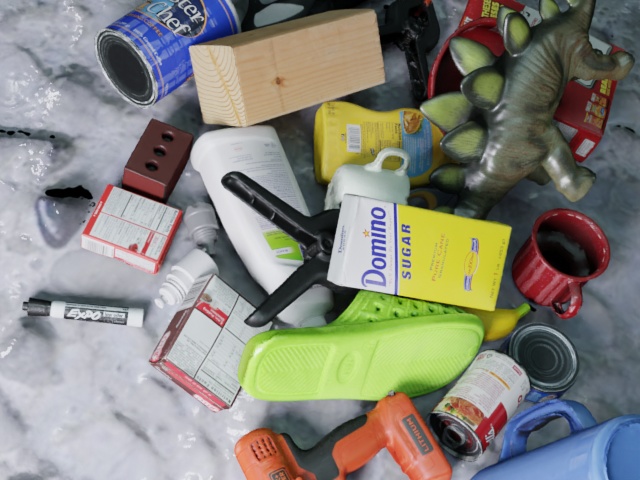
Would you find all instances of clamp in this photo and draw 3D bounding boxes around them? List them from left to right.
[{"bbox_3d":[-0.007,0.001,1.108,0.209,0.036,0.164,-5,72,-36],"label":"clamp"},{"bbox_3d":[0.116,-0.250,1.355,0.120,0.039,0.171,47,48,-10],"label":"clamp"}]

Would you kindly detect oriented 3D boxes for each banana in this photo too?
[{"bbox_3d":[0.136,0.067,1.182,0.197,0.037,0.069,22,37,-3],"label":"banana"}]

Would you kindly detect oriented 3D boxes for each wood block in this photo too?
[{"bbox_3d":[-0.034,-0.201,1.227,0.205,0.090,0.091,-22,111,-34],"label":"wood block"}]

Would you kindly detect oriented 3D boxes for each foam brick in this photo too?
[{"bbox_3d":[-0.179,-0.085,1.178,0.053,0.051,0.078,22,57,-1],"label":"foam brick"}]

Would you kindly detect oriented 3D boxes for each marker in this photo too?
[{"bbox_3d":[-0.241,0.074,1.087,0.121,0.020,0.020,7,59,-11],"label":"marker"}]

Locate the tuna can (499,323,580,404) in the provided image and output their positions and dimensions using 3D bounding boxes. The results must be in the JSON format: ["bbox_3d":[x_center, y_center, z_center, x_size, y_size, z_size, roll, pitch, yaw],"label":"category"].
[{"bbox_3d":[0.239,0.134,1.168,0.086,0.034,0.086,6,59,-11],"label":"tuna can"}]

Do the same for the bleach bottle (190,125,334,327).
[{"bbox_3d":[-0.055,-0.004,1.156,0.102,0.068,0.251,-11,65,-26],"label":"bleach bottle"}]

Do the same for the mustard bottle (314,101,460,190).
[{"bbox_3d":[0.090,-0.108,1.256,0.191,0.058,0.096,3,77,-14],"label":"mustard bottle"}]

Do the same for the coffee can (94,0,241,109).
[{"bbox_3d":[-0.175,-0.231,1.235,0.103,0.103,0.140,42,59,11],"label":"coffee can"}]

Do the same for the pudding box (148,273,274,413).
[{"bbox_3d":[-0.107,0.103,1.075,0.090,0.039,0.113,42,56,-21],"label":"pudding box"}]

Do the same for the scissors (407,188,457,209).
[{"bbox_3d":[0.153,-0.063,1.248,0.096,0.016,0.201,38,63,-18],"label":"scissors"}]

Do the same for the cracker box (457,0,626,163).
[{"bbox_3d":[0.266,-0.211,1.359,0.213,0.072,0.164,23,56,1],"label":"cracker box"}]

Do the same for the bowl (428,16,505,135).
[{"bbox_3d":[0.182,-0.177,1.242,0.161,0.055,0.162,-5,101,-27],"label":"bowl"}]

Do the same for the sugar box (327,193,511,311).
[{"bbox_3d":[0.102,0.013,1.087,0.176,0.048,0.093,9,93,-22],"label":"sugar box"}]

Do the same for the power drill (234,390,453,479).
[{"bbox_3d":[0.032,0.241,1.036,0.187,0.057,0.184,-20,67,-24],"label":"power drill"}]

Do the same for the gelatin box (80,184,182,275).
[{"bbox_3d":[-0.201,-0.011,1.142,0.089,0.030,0.073,20,56,-2],"label":"gelatin box"}]

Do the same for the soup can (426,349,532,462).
[{"bbox_3d":[0.165,0.170,1.107,0.068,0.069,0.102,40,58,10],"label":"soup can"}]

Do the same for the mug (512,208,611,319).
[{"bbox_3d":[0.271,0.034,1.207,0.093,0.082,0.117,-1,60,-16],"label":"mug"}]

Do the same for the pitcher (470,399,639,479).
[{"bbox_3d":[0.233,0.233,0.982,0.149,0.243,0.144,47,59,6],"label":"pitcher"}]
